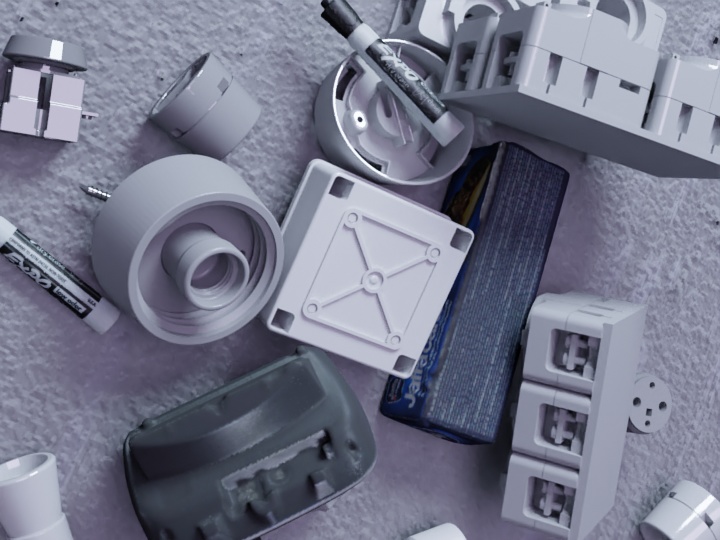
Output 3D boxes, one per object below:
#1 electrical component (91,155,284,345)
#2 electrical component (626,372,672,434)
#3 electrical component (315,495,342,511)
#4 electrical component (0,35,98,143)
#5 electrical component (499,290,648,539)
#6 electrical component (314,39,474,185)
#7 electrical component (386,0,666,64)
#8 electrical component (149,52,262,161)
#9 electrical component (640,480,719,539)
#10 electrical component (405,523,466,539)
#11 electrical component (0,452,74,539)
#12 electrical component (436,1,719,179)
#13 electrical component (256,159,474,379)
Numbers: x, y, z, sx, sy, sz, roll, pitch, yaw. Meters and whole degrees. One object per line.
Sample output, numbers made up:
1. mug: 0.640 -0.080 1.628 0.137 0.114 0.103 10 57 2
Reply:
1. electrical component: -0.096 -0.007 0.634 0.108 0.060 0.108 -17 124 -27
2. electrical component: 0.196 0.097 0.794 0.045 0.055 0.045 1 88 -25
3. electrical component: -0.038 0.123 0.691 0.062 0.043 0.043 43 72 -16
4. electrical component: -0.186 -0.105 0.628 0.066 0.048 0.055 7 92 -25
5. electrical component: 0.143 0.096 0.733 0.089 0.062 0.150 -13 112 -60
6. electrical component: 0.021 -0.102 0.714 0.099 0.064 0.099 1 88 -25
7. electrical component: 0.123 -0.172 0.766 0.186 0.060 0.105 21 80 -23
8. electrical component: -0.094 -0.098 0.666 0.047 0.055 0.055 43 72 -22
9. electrical component: 0.247 0.196 0.816 0.047 0.055 0.055 -38 104 -18
10. electrical component: 0.040 0.199 0.726 0.078 0.040 0.040 -14 94 -25
11. electrical component: -0.189 0.144 0.622 0.044 0.044 0.065 -20 102 -24
12. electrical component: 0.159 -0.112 0.688 0.186 0.105 0.060 15 90 -23
13. electrical component: 0.000 0.000 0.691 0.109 0.056 0.108 22 95 -23
